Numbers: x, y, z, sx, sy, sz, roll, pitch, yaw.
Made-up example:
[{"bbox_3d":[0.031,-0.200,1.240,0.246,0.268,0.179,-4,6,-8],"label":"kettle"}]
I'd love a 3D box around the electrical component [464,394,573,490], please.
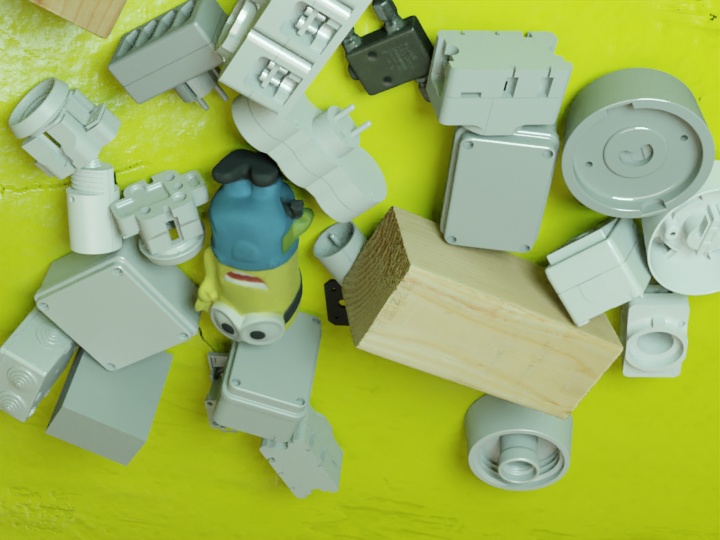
[{"bbox_3d":[0.156,0.174,1.060,0.108,0.060,0.108,4,134,4],"label":"electrical component"}]

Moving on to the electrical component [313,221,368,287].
[{"bbox_3d":[0.000,0.000,0.930,0.043,0.043,0.081,-22,127,25],"label":"electrical component"}]

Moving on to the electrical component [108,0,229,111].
[{"bbox_3d":[-0.128,-0.151,0.803,0.083,0.047,0.075,-20,128,24],"label":"electrical component"}]

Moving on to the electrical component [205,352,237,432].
[{"bbox_3d":[-0.124,0.119,1.044,0.042,0.063,0.081,0,133,6],"label":"electrical component"}]

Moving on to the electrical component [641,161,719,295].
[{"bbox_3d":[0.270,-0.035,0.842,0.099,0.064,0.099,-3,142,-2],"label":"electrical component"}]

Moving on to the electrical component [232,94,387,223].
[{"bbox_3d":[-0.025,-0.102,0.831,0.074,0.052,0.138,-30,122,31],"label":"electrical component"}]

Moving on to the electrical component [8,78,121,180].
[{"bbox_3d":[-0.237,-0.113,0.846,0.078,0.058,0.057,-24,128,28],"label":"electrical component"}]

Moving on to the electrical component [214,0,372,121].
[{"bbox_3d":[-0.035,-0.190,0.724,0.062,0.089,0.150,28,130,-18],"label":"electrical component"}]

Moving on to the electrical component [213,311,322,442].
[{"bbox_3d":[-0.082,0.089,0.977,0.078,0.113,0.057,18,136,-9],"label":"electrical component"}]

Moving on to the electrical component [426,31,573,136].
[{"bbox_3d":[0.098,-0.134,0.772,0.089,0.050,0.055,-2,135,-13],"label":"electrical component"}]

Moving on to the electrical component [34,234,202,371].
[{"bbox_3d":[-0.216,0.027,0.975,0.109,0.056,0.108,-22,126,26],"label":"electrical component"}]

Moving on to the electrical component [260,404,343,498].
[{"bbox_3d":[-0.058,0.181,1.099,0.050,0.055,0.089,-15,129,20],"label":"electrical component"}]

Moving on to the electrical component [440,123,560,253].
[{"bbox_3d":[0.107,-0.073,0.837,0.078,0.057,0.113,7,133,1],"label":"electrical component"}]

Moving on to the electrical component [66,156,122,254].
[{"bbox_3d":[-0.222,-0.058,0.897,0.043,0.043,0.081,3,109,5],"label":"electrical component"}]

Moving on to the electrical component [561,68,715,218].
[{"bbox_3d":[0.203,-0.098,0.798,0.108,0.060,0.108,4,133,4],"label":"electrical component"}]

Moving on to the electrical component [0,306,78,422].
[{"bbox_3d":[-0.305,0.084,1.013,0.048,0.099,0.099,32,130,-5],"label":"electrical component"}]

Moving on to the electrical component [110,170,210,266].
[{"bbox_3d":[-0.162,-0.041,0.899,0.078,0.058,0.057,-24,135,-14],"label":"electrical component"}]

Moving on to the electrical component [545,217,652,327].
[{"bbox_3d":[0.196,-0.007,0.872,0.062,0.096,0.061,-29,95,30],"label":"electrical component"}]

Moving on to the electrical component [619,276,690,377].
[{"bbox_3d":[0.254,0.049,0.933,0.050,0.055,0.089,0,133,8],"label":"electrical component"}]
